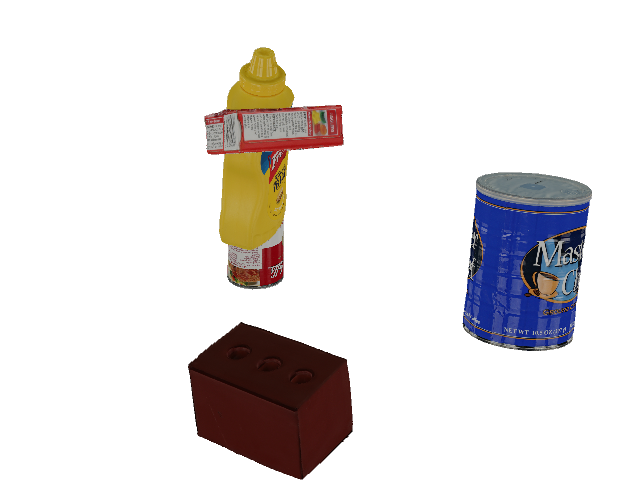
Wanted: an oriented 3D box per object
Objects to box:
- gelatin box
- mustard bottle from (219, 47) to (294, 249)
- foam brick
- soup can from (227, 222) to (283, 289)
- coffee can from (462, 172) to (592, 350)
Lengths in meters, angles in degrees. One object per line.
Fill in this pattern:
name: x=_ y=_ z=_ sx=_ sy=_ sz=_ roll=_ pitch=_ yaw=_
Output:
gelatin box: x=-0.034 y=-0.076 z=0.730 sx=0.073 sy=0.030 sz=0.089 roll=-5 pitch=5 yaw=-19
mustard bottle: x=-0.058 y=-0.091 z=0.988 sx=0.058 sy=0.192 sz=0.096 roll=17 pitch=41 yaw=12
foam brick: x=-0.028 y=0.090 z=0.607 sx=0.078 sy=0.051 sz=0.052 roll=16 pitch=34 yaw=30
soup can: x=-0.077 y=-0.003 z=1.260 sx=0.068 sy=0.102 sz=0.068 roll=1 pitch=24 yaw=0
coffee can: x=0.187 y=0.017 z=0.975 sx=0.103 sy=0.140 sz=0.103 roll=3 pitch=16 yaw=-1
